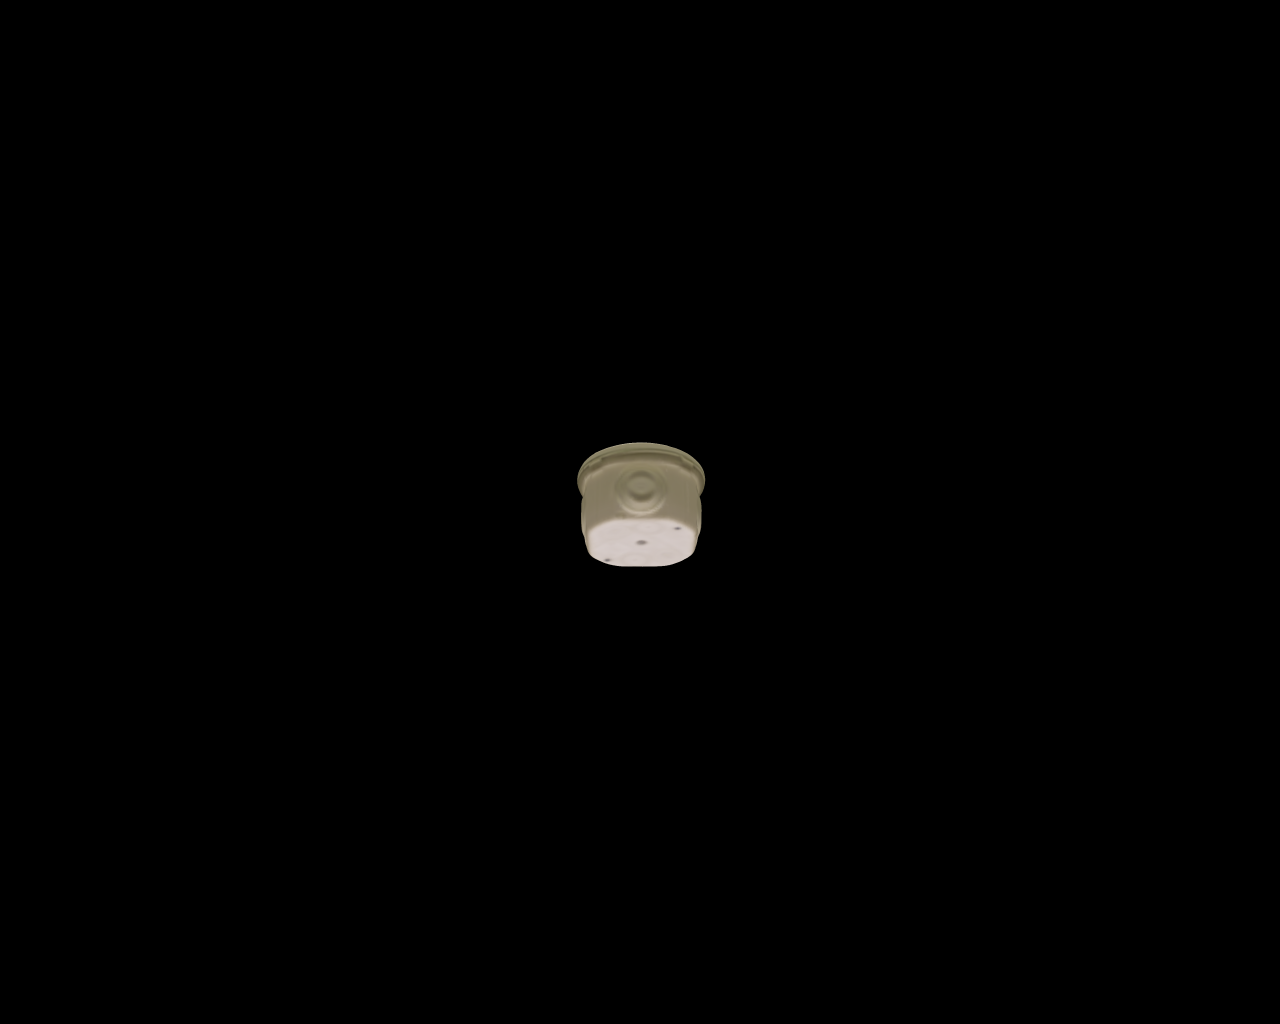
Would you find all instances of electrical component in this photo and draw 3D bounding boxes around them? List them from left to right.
[{"bbox_3d":[0.001,-0.003,0.650,0.080,0.051,0.080,0,-28,0],"label":"electrical component"}]
